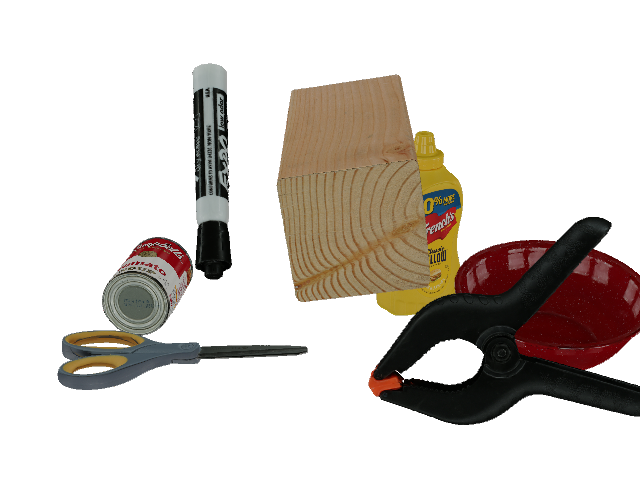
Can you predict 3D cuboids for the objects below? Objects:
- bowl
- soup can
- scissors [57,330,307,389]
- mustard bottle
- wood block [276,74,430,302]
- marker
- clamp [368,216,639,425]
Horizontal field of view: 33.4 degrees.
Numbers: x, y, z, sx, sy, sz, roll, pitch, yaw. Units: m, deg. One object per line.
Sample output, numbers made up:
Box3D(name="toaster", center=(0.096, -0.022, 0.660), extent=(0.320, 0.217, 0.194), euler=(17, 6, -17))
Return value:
Box3D(name="bowl", center=(0.190, 0.062, 0.886), extent=(0.162, 0.055, 0.162), euler=(0, 31, 0))
Box3D(name="soup can", center=(-0.171, 0.045, 1.062), extent=(0.068, 0.068, 0.102), euler=(0, 19, 7))
Box3D(name="scissors", center=(-0.119, 0.097, 0.848), extent=(0.202, 0.016, 0.096), euler=(4, 21, 14))
Box3D(name="mustard bottle", center=(0.106, -0.021, 1.123), extent=(0.096, 0.192, 0.058), euler=(-13, 25, -29))
Box3D(name="wood block", center=(0.024, -0.045, 0.768), extent=(0.091, 0.090, 0.206), euler=(-7, 23, 4))
Box3D(name="marker", center=(-0.058, -0.037, 0.567), extent=(0.020, 0.121, 0.020), euler=(-3, -22, -1))
Box3D(name="clamp", center=(0.117, 0.072, 0.639), extent=(0.171, 0.120, 0.039), euler=(-26, -8, 10))
